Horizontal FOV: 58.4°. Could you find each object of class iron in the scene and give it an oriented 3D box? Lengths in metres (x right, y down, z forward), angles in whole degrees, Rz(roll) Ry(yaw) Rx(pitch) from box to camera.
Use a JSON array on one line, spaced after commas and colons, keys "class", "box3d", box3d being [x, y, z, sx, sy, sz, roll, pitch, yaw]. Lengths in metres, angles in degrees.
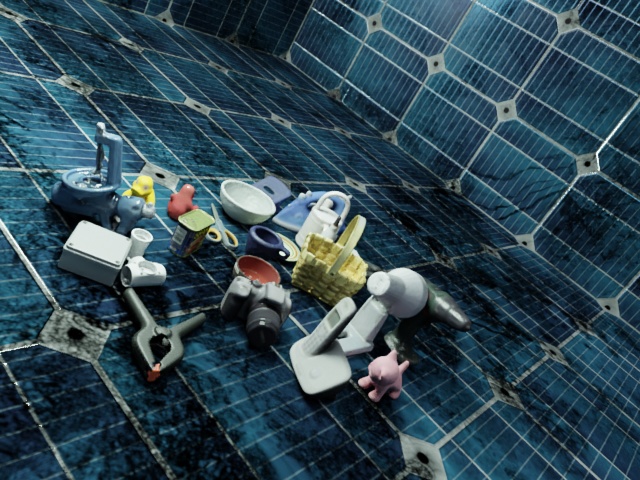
[{"class": "iron", "box3d": [-0.016, -0.095, 1.758, 0.259, 0.141, 0.118, 7, 34, -43]}]

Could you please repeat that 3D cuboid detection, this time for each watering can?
[{"class": "watering can", "box3d": [0.013, -0.062, 1.664, 0.101, 0.194, 0.172, 14, 29, -33]}]

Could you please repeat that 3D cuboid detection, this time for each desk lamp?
[{"class": "desk lamp", "box3d": [0.137, 0.161, 1.354, 0.204, 0.213, 0.117, 0, 38, -50]}]

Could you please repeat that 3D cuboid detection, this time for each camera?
[{"class": "camera", "box3d": [-0.128, 0.150, 1.202, 0.143, 0.100, 0.136, 25, 25, -15]}]

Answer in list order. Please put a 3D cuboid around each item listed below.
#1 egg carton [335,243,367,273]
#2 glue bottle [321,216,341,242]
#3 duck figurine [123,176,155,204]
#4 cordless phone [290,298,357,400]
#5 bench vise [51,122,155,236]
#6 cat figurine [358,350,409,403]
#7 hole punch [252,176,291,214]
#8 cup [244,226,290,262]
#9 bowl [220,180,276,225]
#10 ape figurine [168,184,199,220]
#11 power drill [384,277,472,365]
[{"class": "egg carton", "box3d": [0.069, 0.073, 1.622, 0.107, 0.069, 0.150, 17, 27, -29]}, {"class": "glue bottle", "box3d": [0.014, 0.006, 1.560, 0.037, 0.173, 0.078, 39, 25, 18]}, {"class": "duck figurine", "box3d": [-0.428, -0.115, 1.378, 0.077, 0.086, 0.105, 32, 24, 2]}, {"class": "cordless phone", "box3d": [0.025, 0.216, 1.149, 0.094, 0.185, 0.147, 15, 29, -33]}, {"class": "bench vise", "box3d": [-0.442, -0.129, 1.222, 0.208, 0.219, 0.121, 19, 26, -25]}, {"class": "cat figurine", "box3d": [0.146, 0.288, 1.238, 0.128, 0.117, 0.067, 4, 36, -46]}, {"class": "hole punch", "box3d": [-0.155, -0.134, 1.730, 0.108, 0.091, 0.101, 41, 25, 21]}, {"class": "cup", "box3d": [-0.138, 0.033, 1.423, 0.117, 0.095, 0.092, 33, 24, 3]}, {"class": "bowl", "box3d": [-0.213, -0.093, 1.604, 0.168, 0.074, 0.167, 26, 24, -12]}, {"class": "ape figurine", "box3d": [-0.341, -0.098, 1.440, 0.077, 0.092, 0.076, 36, 24, 11]}, {"class": "power drill", "box3d": [0.256, 0.205, 1.417, 0.076, 0.208, 0.229, 13, 30, -35]}]
